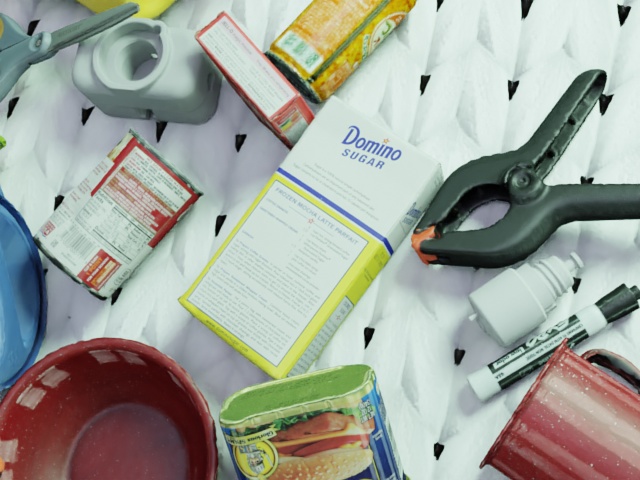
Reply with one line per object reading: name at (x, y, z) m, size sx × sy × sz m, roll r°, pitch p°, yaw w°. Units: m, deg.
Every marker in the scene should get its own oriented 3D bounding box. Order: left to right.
marker at (0.148, 0.063, 0.669) m, size 0.121 × 0.020 × 0.020 m, roll -32°, pitch 70°, yaw 3°

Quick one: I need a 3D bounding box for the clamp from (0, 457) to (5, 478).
clamp at (-0.298, 0.160, 0.698) m, size 0.210 × 0.036 × 0.164 m, roll -26°, pitch 84°, yaw 23°

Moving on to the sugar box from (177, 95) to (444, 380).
sugar box at (-0.004, 0.001, 0.709) m, size 0.093 × 0.048 × 0.176 m, roll 35°, pitch 82°, yaw 19°

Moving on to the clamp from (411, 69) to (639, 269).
clamp at (0.136, -0.041, 0.690) m, size 0.171 × 0.039 × 0.120 m, roll -19°, pitch 51°, yaw 10°

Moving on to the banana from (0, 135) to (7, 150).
banana at (-0.308, -0.093, 0.808) m, size 0.198 × 0.037 × 0.069 m, roll 36°, pitch 95°, yaw 25°

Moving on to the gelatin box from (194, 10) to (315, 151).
gelatin box at (-0.041, -0.105, 0.732) m, size 0.030 × 0.073 × 0.089 m, roll -41°, pitch 70°, yaw 0°

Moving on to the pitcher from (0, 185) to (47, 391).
pitcher at (-0.323, 0.035, 0.735) m, size 0.243 × 0.145 × 0.149 m, roll -6°, pitch 30°, yaw 15°

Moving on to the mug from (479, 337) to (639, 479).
mug at (0.158, 0.111, 0.625) m, size 0.081 × 0.093 × 0.117 m, roll 34°, pitch 48°, yaw 14°

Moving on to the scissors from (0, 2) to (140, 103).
scissors at (-0.207, -0.154, 0.780) m, size 0.202 × 0.016 × 0.096 m, roll -27°, pitch 57°, yaw 27°

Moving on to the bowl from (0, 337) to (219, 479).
bowl at (-0.135, 0.147, 0.693) m, size 0.162 × 0.055 × 0.162 m, roll -4°, pitch 74°, yaw 12°

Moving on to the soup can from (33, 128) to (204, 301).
soup can at (-0.138, -0.017, 0.734) m, size 0.068 × 0.068 × 0.102 m, roll 41°, pitch 87°, yaw 20°

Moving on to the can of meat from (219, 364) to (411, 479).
can of meat at (-0.003, 0.128, 0.648) m, size 0.102 × 0.057 × 0.084 m, roll -14°, pitch 103°, yaw 9°

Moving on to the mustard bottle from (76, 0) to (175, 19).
mustard bottle at (-0.193, -0.225, 0.804) m, size 0.192 × 0.058 × 0.096 m, roll 22°, pitch 56°, yaw 20°
